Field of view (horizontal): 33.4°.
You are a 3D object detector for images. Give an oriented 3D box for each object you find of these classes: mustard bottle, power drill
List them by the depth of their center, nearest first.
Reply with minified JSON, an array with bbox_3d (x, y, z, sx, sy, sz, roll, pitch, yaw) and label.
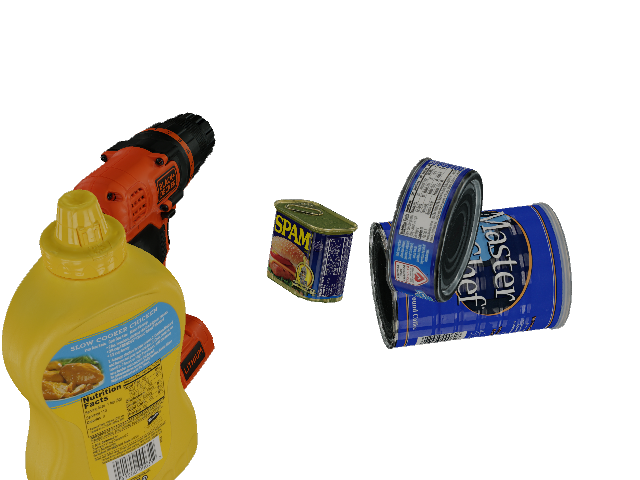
[{"bbox_3d":[-0.115,0.058,0.556,0.096,0.192,0.058,-24,43,-30],"label":"mustard bottle"},{"bbox_3d":[-0.120,0.011,0.792,0.057,0.188,0.184,4,24,18],"label":"power drill"}]

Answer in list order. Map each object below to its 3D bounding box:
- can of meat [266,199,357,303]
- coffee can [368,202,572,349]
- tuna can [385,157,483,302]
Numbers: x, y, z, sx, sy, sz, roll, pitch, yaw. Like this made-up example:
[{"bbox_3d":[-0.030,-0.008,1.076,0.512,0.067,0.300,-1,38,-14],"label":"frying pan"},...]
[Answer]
[{"bbox_3d":[-0.012,0.011,1.135,0.057,0.084,0.102,-3,21,-35],"label":"can of meat"},{"bbox_3d":[0.117,0.028,0.856,0.140,0.103,0.103,-7,1,-5],"label":"coffee can"},{"bbox_3d":[0.071,-0.006,0.656,0.034,0.086,0.086,15,5,20],"label":"tuna can"}]
